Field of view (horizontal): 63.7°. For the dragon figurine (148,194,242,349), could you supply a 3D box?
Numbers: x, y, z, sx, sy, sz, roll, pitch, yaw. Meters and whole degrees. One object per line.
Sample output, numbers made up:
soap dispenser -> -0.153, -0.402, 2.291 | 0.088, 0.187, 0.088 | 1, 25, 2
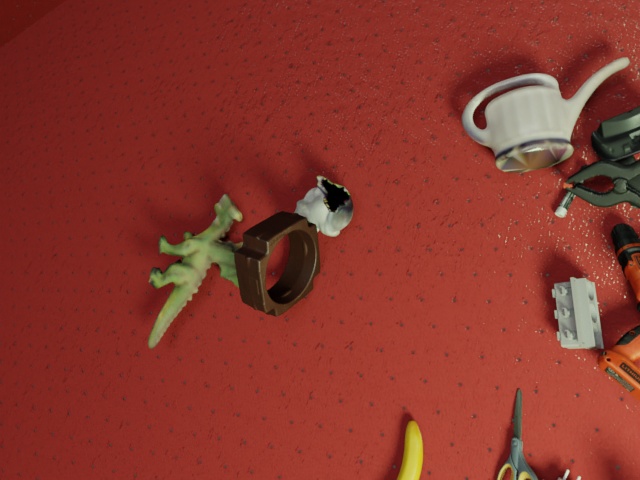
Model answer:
dragon figurine -> -0.292, 0.079, 1.318 | 0.242, 0.120, 0.416 | 1, 72, 17

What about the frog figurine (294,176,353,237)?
frog figurine -> 0.004, -0.063, 1.249 | 0.139, 0.123, 0.156 | 57, 136, 21

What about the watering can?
watering can -> 0.480, -0.263, 1.088 | 0.346, 0.103, 0.228 | -11, 68, 22
